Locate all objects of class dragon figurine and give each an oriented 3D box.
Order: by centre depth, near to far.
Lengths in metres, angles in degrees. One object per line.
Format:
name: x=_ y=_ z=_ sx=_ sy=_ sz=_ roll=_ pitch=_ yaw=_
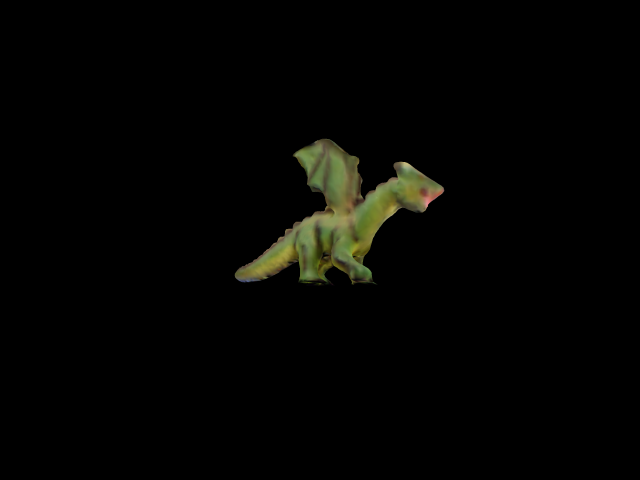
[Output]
dragon figurine: x=0.003 y=-0.043 z=0.850 sx=0.409 sy=0.244 sz=0.122 roll=-2 pitch=-5 yaw=33
